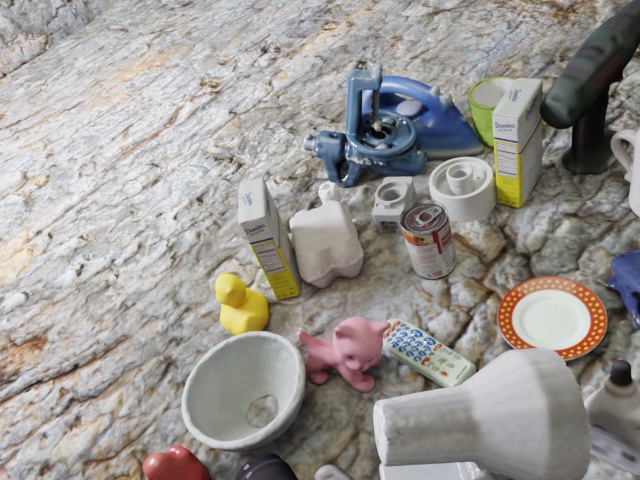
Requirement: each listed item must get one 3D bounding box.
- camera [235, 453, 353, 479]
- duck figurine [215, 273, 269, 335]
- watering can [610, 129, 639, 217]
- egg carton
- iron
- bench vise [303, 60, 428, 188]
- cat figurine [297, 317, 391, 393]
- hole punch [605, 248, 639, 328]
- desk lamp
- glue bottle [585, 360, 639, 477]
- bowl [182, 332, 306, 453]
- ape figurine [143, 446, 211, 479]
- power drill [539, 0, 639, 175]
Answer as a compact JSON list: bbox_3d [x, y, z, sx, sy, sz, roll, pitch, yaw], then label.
[{"bbox_3d":[-0.029,0.288,0.620,0.143,0.101,0.136,-34,44,-11],"label":"camera"},{"bbox_3d":[-0.126,0.092,0.868,0.077,0.086,0.104,-32,43,-9],"label":"duck figurine"},{"bbox_3d":[0.471,-0.118,0.742,0.172,0.194,0.101,4,49,27],"label":"watering can"},{"bbox_3d":[0.008,0.003,0.911,0.107,0.070,0.150,-20,43,4],"label":"egg carton"},{"bbox_3d":[0.168,-0.233,1.026,0.257,0.142,0.119,18,57,36],"label":"iron"},{"bbox_3d":[0.063,-0.185,0.964,0.207,0.220,0.121,-15,43,8],"label":"bench vise"},{"bbox_3d":[0.031,0.136,0.734,0.127,0.118,0.067,1,48,24],"label":"cat figurine"},{"bbox_3d":[0.412,0.041,0.685,0.108,0.091,0.101,-16,43,8],"label":"hole punch"},{"bbox_3d":[0.141,0.204,0.547,0.203,0.214,0.118,-17,43,7],"label":"desk lamp"},{"bbox_3d":[0.288,0.166,0.553,0.077,0.173,0.037,23,59,38],"label":"glue bottle"},{"bbox_3d":[-0.089,0.207,0.746,0.167,0.075,0.167,-12,44,12],"label":"bowl"},{"bbox_3d":[-0.181,0.285,0.694,0.076,0.092,0.078,5,50,28],"label":"ape figurine"},{"bbox_3d":[0.414,-0.213,0.851,0.230,0.209,0.075,-42,46,-19],"label":"power drill"}]
